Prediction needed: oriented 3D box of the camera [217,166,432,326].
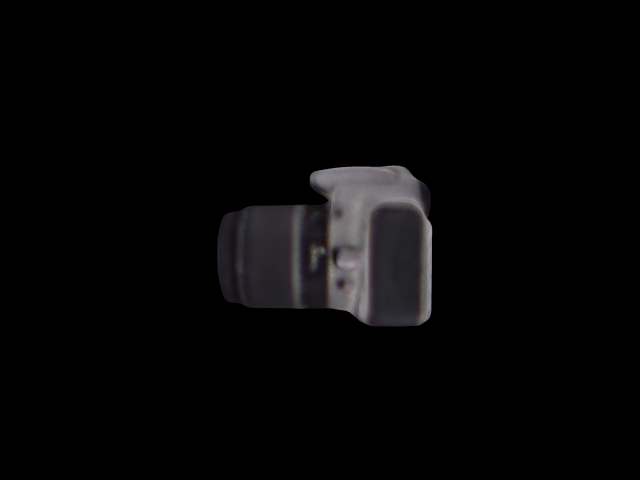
[{"bbox_3d":[0.004,0.001,0.400,0.137,0.101,0.143,0,0,0],"label":"camera"}]
